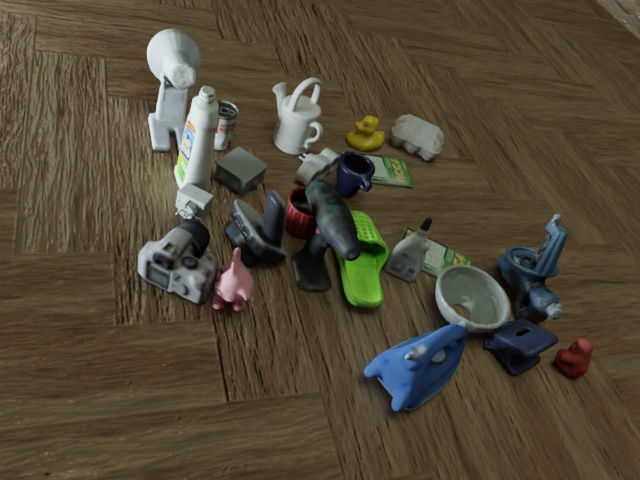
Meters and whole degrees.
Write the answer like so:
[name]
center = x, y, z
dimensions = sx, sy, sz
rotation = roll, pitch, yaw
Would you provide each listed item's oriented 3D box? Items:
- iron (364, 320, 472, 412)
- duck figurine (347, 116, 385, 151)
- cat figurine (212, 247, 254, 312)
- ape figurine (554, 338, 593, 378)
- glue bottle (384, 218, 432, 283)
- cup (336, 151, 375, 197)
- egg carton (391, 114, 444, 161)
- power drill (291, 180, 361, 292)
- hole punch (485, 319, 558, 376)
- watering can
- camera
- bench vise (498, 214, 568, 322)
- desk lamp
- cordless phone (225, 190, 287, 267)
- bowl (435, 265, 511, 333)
[iron]
center = 0.212, 0.204, 1.063
dimensions = 0.259, 0.141, 0.118
rotation = -23, 60, -36
[duck figurine]
center = 0.131, -0.293, 1.539
dimensions = 0.105, 0.086, 0.077
rotation = 0, 49, -22
[cat figurine]
center = -0.156, 0.072, 1.056
dimensions = 0.067, 0.117, 0.127
rotation = 9, 46, -14
[ape figurine]
center = 0.536, 0.239, 1.196
dimensions = 0.078, 0.092, 0.076
rotation = 0, 49, -21
[glue bottle]
center = 0.199, 0.016, 1.212
dimensions = 0.078, 0.173, 0.037
rotation = 25, 44, 3
[cup]
center = 0.082, -0.140, 1.369
dimensions = 0.092, 0.095, 0.117
rotation = -10, 53, -29
[egg carton]
center = 0.273, -0.289, 1.603
dimensions = 0.150, 0.069, 0.107
rotation = 24, 44, 1
[power drill]
center = 0.010, 0.004, 1.123
dimensions = 0.076, 0.208, 0.229
rotation = 0, 49, -21
[hole punch]
center = 0.412, 0.208, 1.176
dimensions = 0.109, 0.091, 0.101
rotation = -17, 57, -33
[watering can]
center = -0.054, -0.319, 1.412
dimensions = 0.172, 0.194, 0.101
rotation = 29, 45, 6
[camera]
center = -0.248, 0.025, 1.077
dimensions = 0.143, 0.101, 0.137
rotation = 26, 44, 3
[bench vise]
center = 0.495, 0.064, 1.253
dimensions = 0.122, 0.219, 0.207
rotation = -11, 54, -30
[desk lamp]
center = -0.329, -0.346, 1.312
dimensions = 0.118, 0.213, 0.203
rotation = -2, 49, -23
[cordless phone]
center = -0.114, -0.049, 1.140
dimensions = 0.094, 0.185, 0.147
rotation = -20, 58, -35
[bowl]
center = 0.311, 0.137, 1.214
dimensions = 0.168, 0.074, 0.167
rotation = 11, 45, -12
